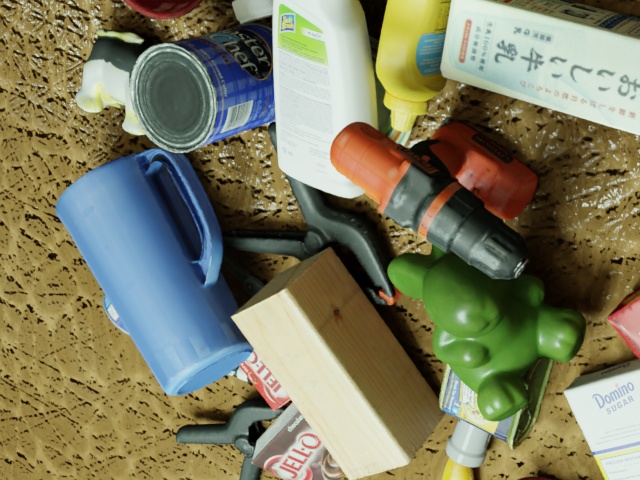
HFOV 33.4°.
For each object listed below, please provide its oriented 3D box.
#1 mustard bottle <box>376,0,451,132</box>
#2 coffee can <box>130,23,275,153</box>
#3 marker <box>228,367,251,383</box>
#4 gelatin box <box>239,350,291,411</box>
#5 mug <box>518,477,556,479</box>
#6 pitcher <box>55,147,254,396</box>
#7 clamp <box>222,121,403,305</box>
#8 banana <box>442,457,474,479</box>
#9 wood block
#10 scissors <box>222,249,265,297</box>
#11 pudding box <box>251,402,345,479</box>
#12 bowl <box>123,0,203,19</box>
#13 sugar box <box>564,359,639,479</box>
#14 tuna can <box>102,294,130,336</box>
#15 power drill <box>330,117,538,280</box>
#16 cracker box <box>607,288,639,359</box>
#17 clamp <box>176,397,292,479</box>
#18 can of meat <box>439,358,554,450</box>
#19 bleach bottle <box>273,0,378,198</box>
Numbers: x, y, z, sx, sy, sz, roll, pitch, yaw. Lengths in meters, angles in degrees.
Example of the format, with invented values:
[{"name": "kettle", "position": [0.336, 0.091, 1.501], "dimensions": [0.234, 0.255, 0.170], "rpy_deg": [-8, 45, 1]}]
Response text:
[{"name": "mustard bottle", "position": [0.089, -0.185, 0.921], "dimensions": [0.058, 0.096, 0.192], "rpy_deg": [22, 118, 25]}, {"name": "coffee can", "position": [-0.099, -0.149, 1.032], "dimensions": [0.103, 0.140, 0.103], "rpy_deg": [12, 113, 30]}, {"name": "marker", "position": [-0.105, 0.144, 1.219], "dimensions": [0.121, 0.020, 0.020], "rpy_deg": [18, 116, 28]}, {"name": "gelatin box", "position": [-0.049, 0.130, 1.149], "dimensions": [0.089, 0.030, 0.073], "rpy_deg": [52, 128, 5]}, {"name": "mug", "position": [0.223, 0.287, 1.017], "dimensions": [0.117, 0.093, 0.081], "rpy_deg": [1, 118, -5]}, {"name": "pitcher", "position": [-0.163, 0.031, 1.121], "dimensions": [0.243, 0.145, 0.149], "rpy_deg": [59, 170, 14]}, {"name": "clamp", "position": [-0.007, 0.001, 1.090], "dimensions": [0.210, 0.036, 0.165], "rpy_deg": [43, 129, 10]}, {"name": "banana", "position": [0.115, 0.300, 1.116], "dimensions": [0.070, 0.037, 0.198], "rpy_deg": [42, 125, 12]}, {"name": "wood block", "position": [0.021, 0.124, 1.059], "dimensions": [0.090, 0.090, 0.206], "rpy_deg": [-28, 99, 44]}, {"name": "scissors", "position": [-0.073, 0.070, 1.172], "dimensions": [0.202, 0.016, 0.096], "rpy_deg": [30, 121, 22]}, {"name": "pudding box", "position": [-0.008, 0.219, 1.147], "dimensions": [0.090, 0.039, 0.114], "rpy_deg": [29, 125, -14]}, {"name": "bowl", "position": [-0.147, -0.304, 1.061], "dimensions": [0.162, 0.055, 0.162], "rpy_deg": [12, 113, 30]}, {"name": "sugar box", "position": [0.299, 0.195, 0.951], "dimensions": [0.094, 0.048, 0.176], "rpy_deg": [-23, 89, 37]}, {"name": "tuna can", "position": [-0.202, 0.071, 1.216], "dimensions": [0.086, 0.086, 0.034], "rpy_deg": [46, 124, 12]}, {"name": "power drill", "position": [0.118, -0.042, 0.894], "dimensions": [0.184, 0.187, 0.057], "rpy_deg": [39, 114, 18]}, {"name": "cracker box", "position": [0.365, 0.064, 0.841], "dimensions": [0.214, 0.072, 0.164], "rpy_deg": [-42, 83, 36]}, {"name": "clamp", "position": [-0.090, 0.225, 1.222], "dimensions": [0.120, 0.039, 0.172], "rpy_deg": [38, 120, -2]}, {"name": "can of meat", "position": [0.165, 0.133, 1.010], "dimensions": [0.084, 0.057, 0.102], "rpy_deg": [23, 118, 27]}, {"name": "bleach bottle", "position": [0.006, -0.163, 0.934], "dimensions": [0.103, 0.068, 0.251], "rpy_deg": [23, 135, 27]}]
